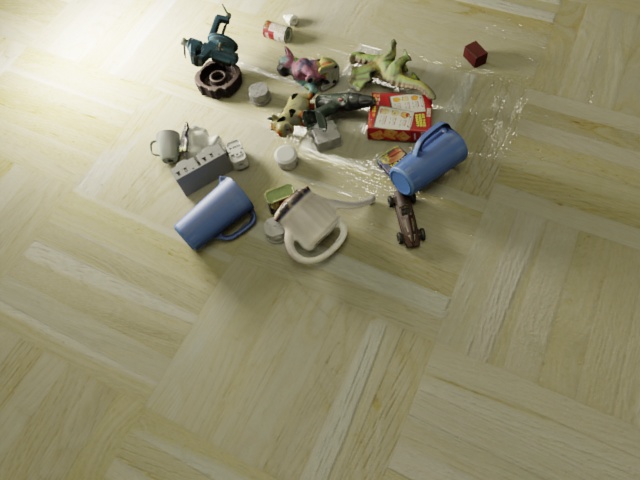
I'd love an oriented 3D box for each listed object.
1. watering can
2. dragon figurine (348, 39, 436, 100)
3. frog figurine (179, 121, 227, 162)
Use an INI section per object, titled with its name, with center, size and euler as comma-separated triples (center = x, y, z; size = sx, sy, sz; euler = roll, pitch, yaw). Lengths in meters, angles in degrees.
[watering can]
center = 0.005, -0.082, 1.621
size = 0.225, 0.102, 0.353
euler = 44, 65, 2
[dragon figurine]
center = 0.224, -0.588, 1.859
size = 0.243, 0.119, 0.419
euler = -23, 50, -2
[frog figurine]
center = -0.410, -0.337, 1.824
size = 0.159, 0.120, 0.140
euler = 10, 48, -29
